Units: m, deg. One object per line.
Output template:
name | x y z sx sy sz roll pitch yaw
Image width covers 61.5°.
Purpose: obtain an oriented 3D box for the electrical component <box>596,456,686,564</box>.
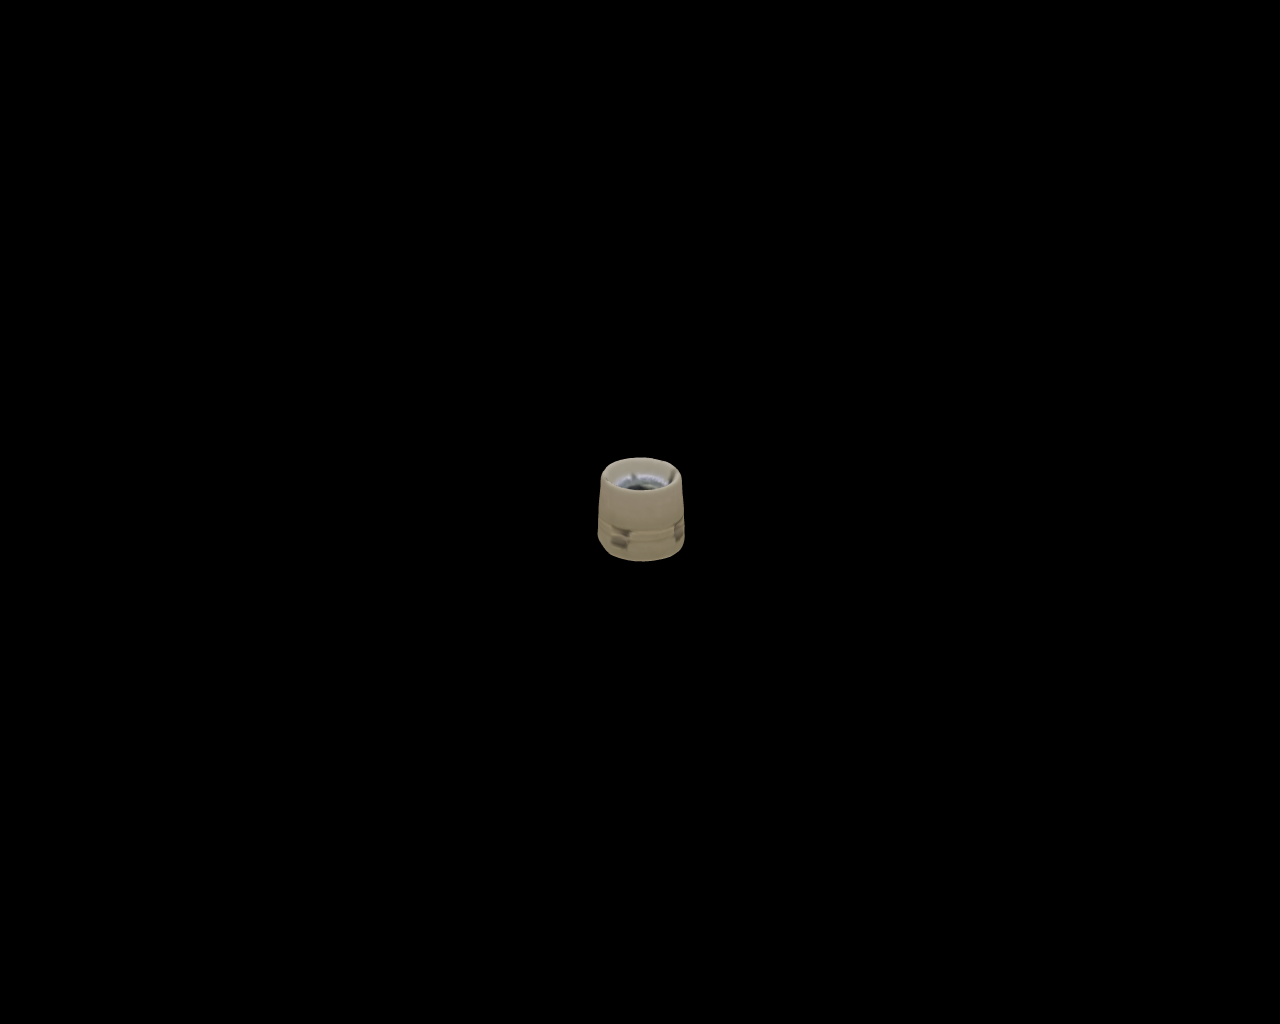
electrical component | 0.001 -0.003 0.650 0.055 0.047 0.055 0 28 0
